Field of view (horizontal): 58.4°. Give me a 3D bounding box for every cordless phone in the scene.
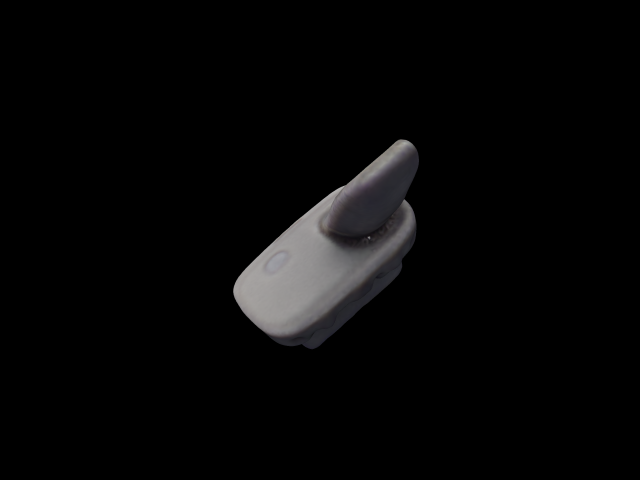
[{"bbox_3d":[0.004,0.001,0.400,0.094,0.185,0.148,43,78,12],"label":"cordless phone"}]
